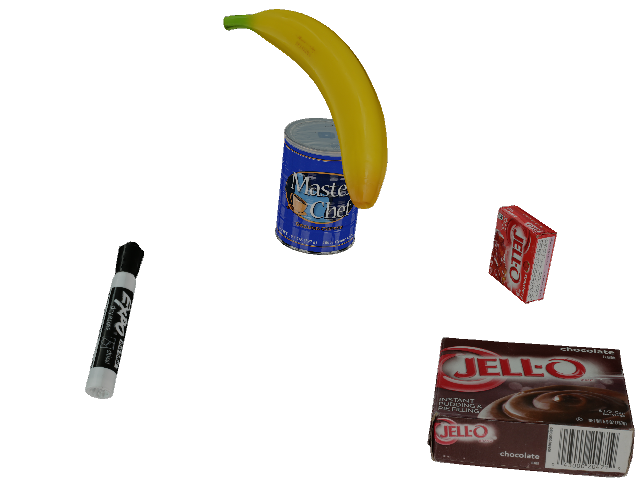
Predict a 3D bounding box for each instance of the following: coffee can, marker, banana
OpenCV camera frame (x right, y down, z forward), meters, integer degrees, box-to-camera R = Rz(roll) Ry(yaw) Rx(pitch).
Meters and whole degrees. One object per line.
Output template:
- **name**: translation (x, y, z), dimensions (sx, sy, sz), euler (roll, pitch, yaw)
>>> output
- **coffee can**: translation (0.000, -0.068, 1.320), dimensions (0.103, 0.140, 0.103), euler (5, 28, -3)
- **marker**: translation (-0.143, 0.053, 0.750), dimensions (0.020, 0.121, 0.020), euler (4, -34, 3)
- **banana**: translation (0.005, -0.113, 0.809), dimensions (0.069, 0.198, 0.037), euler (-36, -22, 0)

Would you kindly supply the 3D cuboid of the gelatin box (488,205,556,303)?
- **gelatin box**: translation (0.227, 0.015, 1.208), dimensions (0.030, 0.089, 0.073), euler (-10, 32, -25)

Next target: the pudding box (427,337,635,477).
- **pudding box**: translation (0.124, 0.097, 0.634), dimensions (0.113, 0.039, 0.090), euler (5, 26, 8)
